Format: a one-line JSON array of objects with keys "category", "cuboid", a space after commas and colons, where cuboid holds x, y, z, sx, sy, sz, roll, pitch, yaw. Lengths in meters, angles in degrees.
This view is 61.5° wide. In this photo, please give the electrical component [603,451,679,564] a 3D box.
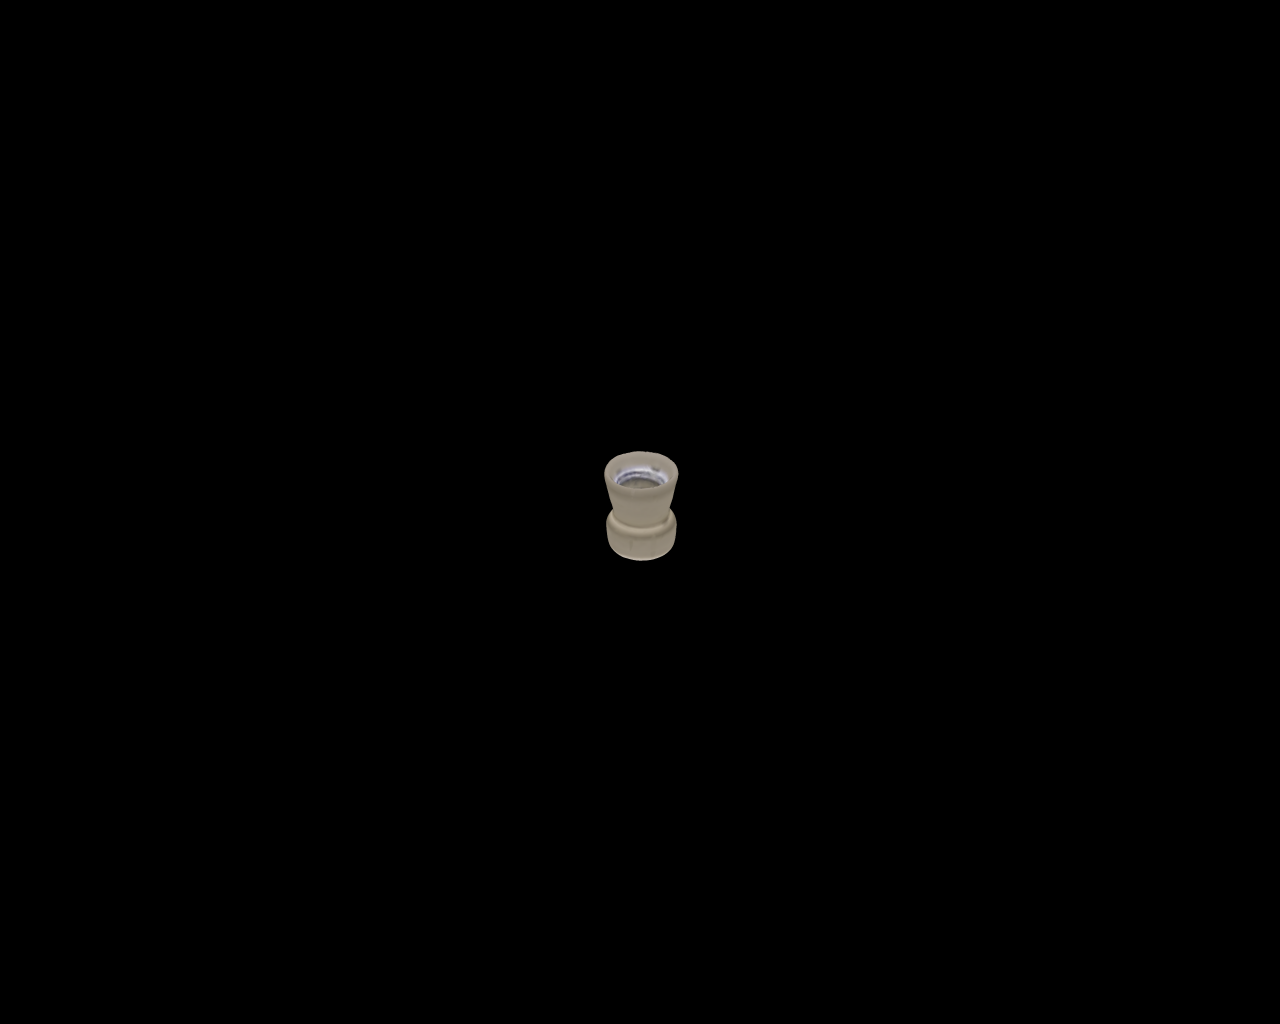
[{"category": "electrical component", "cuboid": [0.001, -0.003, 0.650, 0.045, 0.055, 0.045, 0, 34, 0]}]
